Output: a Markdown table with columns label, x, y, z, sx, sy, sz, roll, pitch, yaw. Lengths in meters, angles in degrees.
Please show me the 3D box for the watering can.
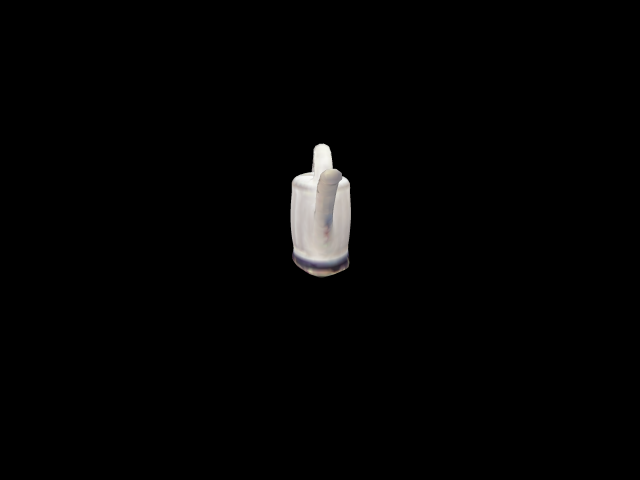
| label | x | y | z | sx | sy | sz | roll | pitch | yaw |
| --- | --- | --- | --- | --- | --- | --- | --- | --- | --- |
| watering can | 0.003 | -0.043 | 0.850 | 0.104 | 0.222 | 0.351 | 0 | 13 | -2 |
